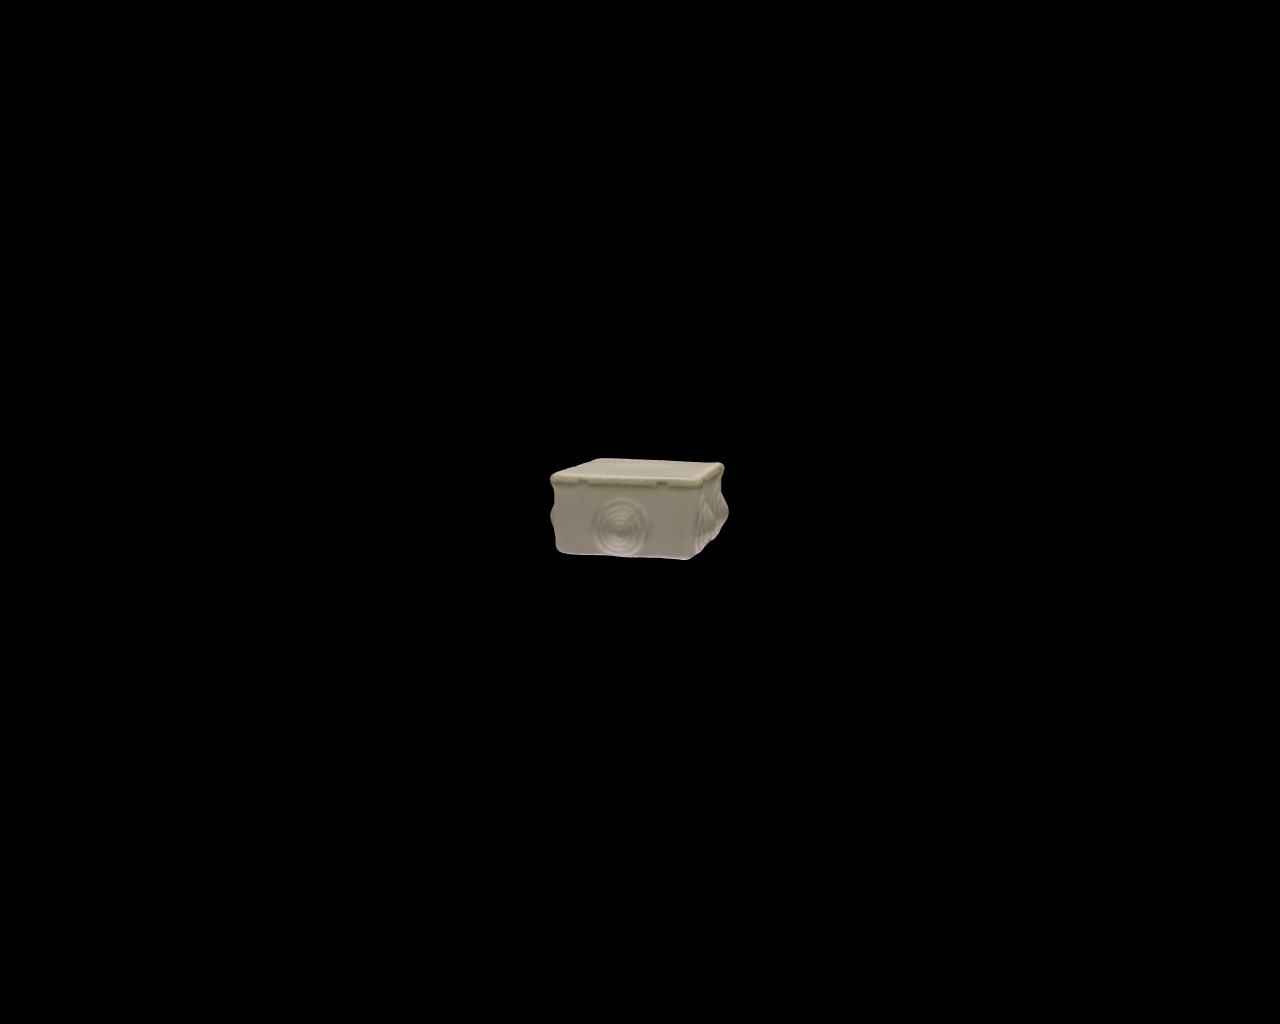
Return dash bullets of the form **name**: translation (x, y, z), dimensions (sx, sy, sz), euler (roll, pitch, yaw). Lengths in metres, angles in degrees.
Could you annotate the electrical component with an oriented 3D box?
- **electrical component**: translation (0.001, -0.003, 0.650), dimensions (0.100, 0.048, 0.100), euler (3, 10, 15)
